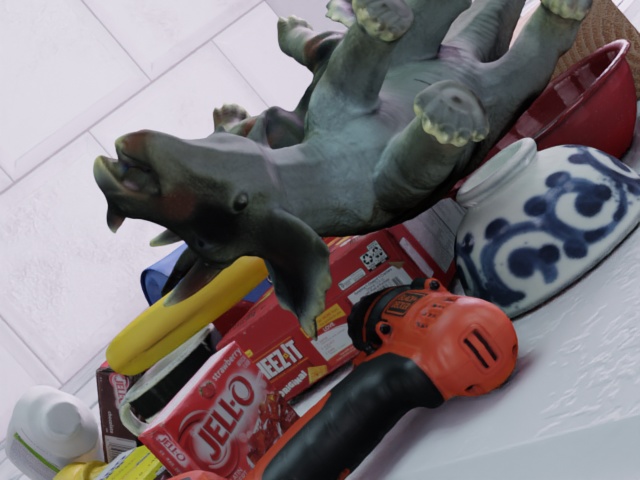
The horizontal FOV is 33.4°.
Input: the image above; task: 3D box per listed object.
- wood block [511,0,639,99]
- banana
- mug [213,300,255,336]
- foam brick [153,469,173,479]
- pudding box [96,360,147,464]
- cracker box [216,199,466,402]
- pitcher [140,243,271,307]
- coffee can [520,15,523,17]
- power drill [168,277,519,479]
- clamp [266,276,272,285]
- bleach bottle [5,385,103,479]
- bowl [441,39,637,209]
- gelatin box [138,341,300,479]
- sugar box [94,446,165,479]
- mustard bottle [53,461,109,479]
[{"bbox_3d":[0.207,-0.152,0.882,0.091,0.090,0.206,-40,6,15],"label":"wood block"},{"bbox_3d":[-0.103,0.054,0.801,0.198,0.037,0.069,-36,8,29],"label":"banana"},{"bbox_3d":[-0.090,0.087,0.895,0.082,0.117,0.093,-16,45,64],"label":"mug"},{"bbox_3d":[-0.093,0.173,0.582,0.053,0.051,0.078,-40,6,9],"label":"foam brick"},{"bbox_3d":[-0.157,0.142,0.938,0.039,0.113,0.090,9,25,16],"label":"pudding box"},{"bbox_3d":[0.032,0.020,0.813,0.164,0.072,0.213,-37,7,27],"label":"cracker box"},{"bbox_3d":[-0.072,0.015,1.197,0.242,0.145,0.149,-40,22,-27],"label":"pitcher"},{"bbox_3d":[0.171,-0.170,1.156,0.102,0.103,0.141,-44,7,-29],"label":"coffee can"},{"bbox_3d":[0.001,0.092,0.556,0.187,0.057,0.184,-42,7,-11],"label":"power drill"},{"bbox_3d":[0.012,-0.011,1.126,0.171,0.039,0.120,-9,-44,-44],"label":"clamp"},{"bbox_3d":[-0.239,0.186,0.987,0.068,0.102,0.251,-55,4,-24],"label":"bleach bottle"},{"bbox_3d":[0.155,-0.061,0.714,0.162,0.055,0.162,-40,6,5],"label":"bowl"},{"bbox_3d":[-0.058,0.118,0.658,0.030,0.073,0.089,-35,8,40],"label":"gelatin box"},{"bbox_3d":[-0.139,0.190,0.768,0.093,0.048,0.176,-44,8,-29],"label":"sugar box"},{"bbox_3d":[-0.231,0.239,0.912,0.192,0.058,0.096,-37,-2,28],"label":"mustard bottle"}]
